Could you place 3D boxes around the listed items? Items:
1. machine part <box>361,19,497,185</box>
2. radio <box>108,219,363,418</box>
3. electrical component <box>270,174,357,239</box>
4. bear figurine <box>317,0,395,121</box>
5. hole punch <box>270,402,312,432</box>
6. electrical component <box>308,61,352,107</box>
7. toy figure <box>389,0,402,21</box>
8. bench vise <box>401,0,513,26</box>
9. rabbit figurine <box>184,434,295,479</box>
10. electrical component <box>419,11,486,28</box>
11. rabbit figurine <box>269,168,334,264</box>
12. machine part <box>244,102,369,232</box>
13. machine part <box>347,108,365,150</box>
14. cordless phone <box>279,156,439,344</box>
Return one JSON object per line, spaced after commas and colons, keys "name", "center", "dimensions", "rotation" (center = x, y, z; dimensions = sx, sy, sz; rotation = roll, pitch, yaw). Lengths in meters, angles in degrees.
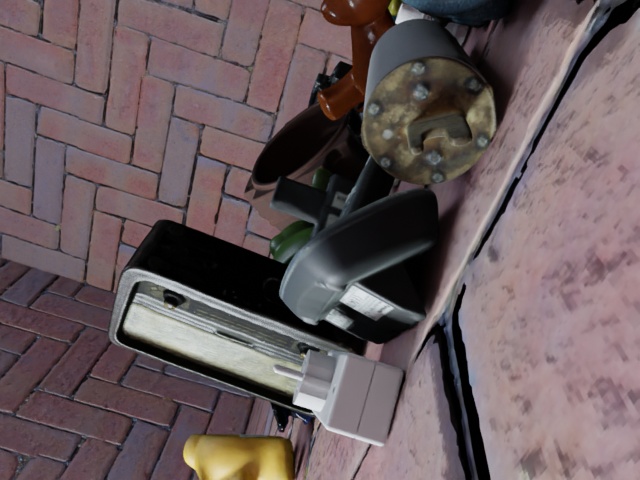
{"name": "machine part", "center": [0.069, -0.105, 0.374], "dimensions": [0.243, 0.079, 0.079], "rotation": [-80, 8, -60]}
{"name": "radio", "center": [-0.075, 0.077, 0.513], "dimensions": [0.073, 0.230, 0.131], "rotation": [-76, 10, -46]}
{"name": "electrical component", "center": [0.013, -0.016, 0.485], "dimensions": [0.047, 0.119, 0.075], "rotation": [118, 167, -71]}
{"name": "bear figurine", "center": [0.044, -0.233, 0.612], "dimensions": [0.132, 0.120, 0.195], "rotation": [-42, -42, -7]}
{"name": "hole punch", "center": [-0.026, 0.158, 0.652], "dimensions": [0.142, 0.092, 0.115], "rotation": [147, 110, -81]}
{"name": "electrical component", "center": [0.050, -0.222, 0.884], "dimensions": [0.058, 0.134, 0.114], "rotation": [-76, 7, -46]}
{"name": "toy figure", "center": [0.116, -0.325, 0.820], "dimensions": [0.082, 0.089, 0.180], "rotation": [-9, 71, 56]}
{"name": "bench vise", "center": [0.068, -0.212, 0.267], "dimensions": [0.240, 0.129, 0.223], "rotation": [-34, -31, -37]}
{"name": "rabbit figurine", "center": [-0.106, 0.317, 0.626], "dimensions": [0.122, 0.162, 0.173], "rotation": [148, 124, -66]}
{"name": "electrical component", "center": [0.107, -0.205, 0.431], "dimensions": [0.094, 0.021, 0.063], "rotation": [45, 123, 46]}
{"name": "rabbit figurine", "center": [-0.001, -0.002, 0.610], "dimensions": [0.170, 0.121, 0.159], "rotation": [-84, 15, -63]}
{"name": "machine part", "center": [-0.005, -0.117, 0.784], "dimensions": [0.201, 0.087, 0.201], "rotation": [-22, 35, 35]}
{"name": "machine part", "center": [0.080, -0.147, 0.553], "dimensions": [0.139, 0.039, 0.084], "rotation": [-35, 35, 46]}
{"name": "cordless phone", "center": [0.043, -0.027, 0.393], "dimensions": [0.146, 0.089, 0.184], "rotation": [115, 177, -68]}
